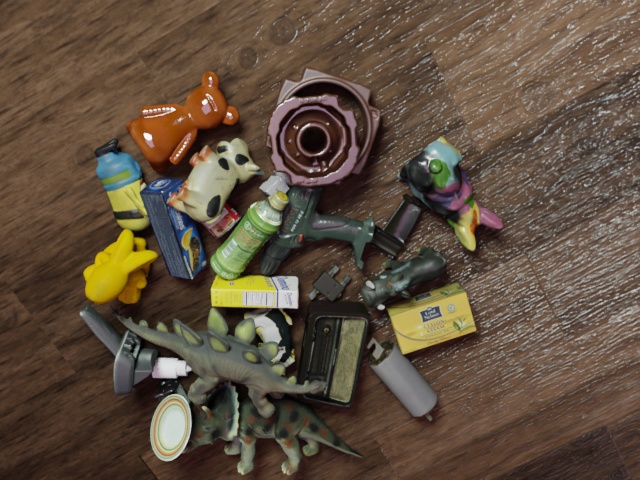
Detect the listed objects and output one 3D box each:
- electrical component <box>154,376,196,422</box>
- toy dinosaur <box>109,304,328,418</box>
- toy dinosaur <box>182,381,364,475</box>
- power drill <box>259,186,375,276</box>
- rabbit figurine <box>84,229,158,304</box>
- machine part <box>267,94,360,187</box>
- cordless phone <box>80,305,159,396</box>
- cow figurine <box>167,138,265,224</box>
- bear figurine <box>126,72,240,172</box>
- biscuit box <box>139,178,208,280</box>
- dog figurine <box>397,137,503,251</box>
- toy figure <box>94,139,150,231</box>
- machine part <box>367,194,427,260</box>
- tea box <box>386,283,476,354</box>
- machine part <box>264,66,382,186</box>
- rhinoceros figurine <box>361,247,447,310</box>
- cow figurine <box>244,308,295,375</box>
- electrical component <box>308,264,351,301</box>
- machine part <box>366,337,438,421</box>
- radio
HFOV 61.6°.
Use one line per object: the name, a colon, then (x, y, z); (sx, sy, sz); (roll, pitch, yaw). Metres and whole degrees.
electrical component: (-0.316, 0.368, 1.194); (0.048, 0.075, 0.119); (-21, 108, 3)
toy dinosaur: (-0.213, 0.237, 1.104); (0.472, 0.105, 0.198); (11, 120, 6)
toy dinosaur: (-0.104, 0.407, 1.197); (0.405, 0.131, 0.192); (-2, 106, -8)
power drill: (-0.002, -0.003, 1.110); (0.207, 0.086, 0.231); (18, 112, 0)
rabbit figurine: (-0.392, 0.066, 1.057); (0.122, 0.173, 0.162); (44, 103, -9)
machine part: (-0.012, -0.182, 0.980); (0.179, 0.056, 0.179); (-1, 106, -3)
cordless phone: (-0.430, 0.215, 1.107); (0.089, 0.147, 0.184); (-38, 106, 0)
cow figurine: (-0.189, -0.116, 1.025); (0.127, 0.085, 0.195); (39, 57, -28)
bear figurine: (-0.262, -0.226, 1.028); (0.196, 0.132, 0.120); (-37, 106, -12)
biscuit box: (-0.285, -0.021, 1.061); (0.063, 0.059, 0.202); (8, 126, 26)
dog figurine: (0.263, -0.084, 1.050); (0.108, 0.191, 0.219); (-41, 88, 2)
toy figure: (-0.385, -0.104, 1.059); (0.089, 0.082, 0.180); (-16, 114, 21)
machine part: (0.163, -0.032, 1.126); (0.084, 0.039, 0.139); (35, 103, -6)
tea box: (0.241, 0.170, 1.168); (0.170, 0.068, 0.098); (-20, 106, 4)
machine part: (0.005, -0.218, 1.043); (0.201, 0.087, 0.201); (17, 105, -7)
rhinoceros figurine: (0.175, 0.083, 1.121); (0.190, 0.112, 0.073); (-24, 107, -4)
cow figurine: (-0.093, 0.221, 1.169); (0.098, 0.068, 0.167); (-24, 106, -2)
electrical component: (0.019, 0.101, 1.160); (0.063, 0.021, 0.094); (42, 91, -12)
machine part: (0.184, 0.309, 1.199); (0.079, 0.079, 0.243); (-38, 102, 7)
radio: (0.024, 0.247, 1.176); (0.131, 0.073, 0.229); (8, 104, -5)
